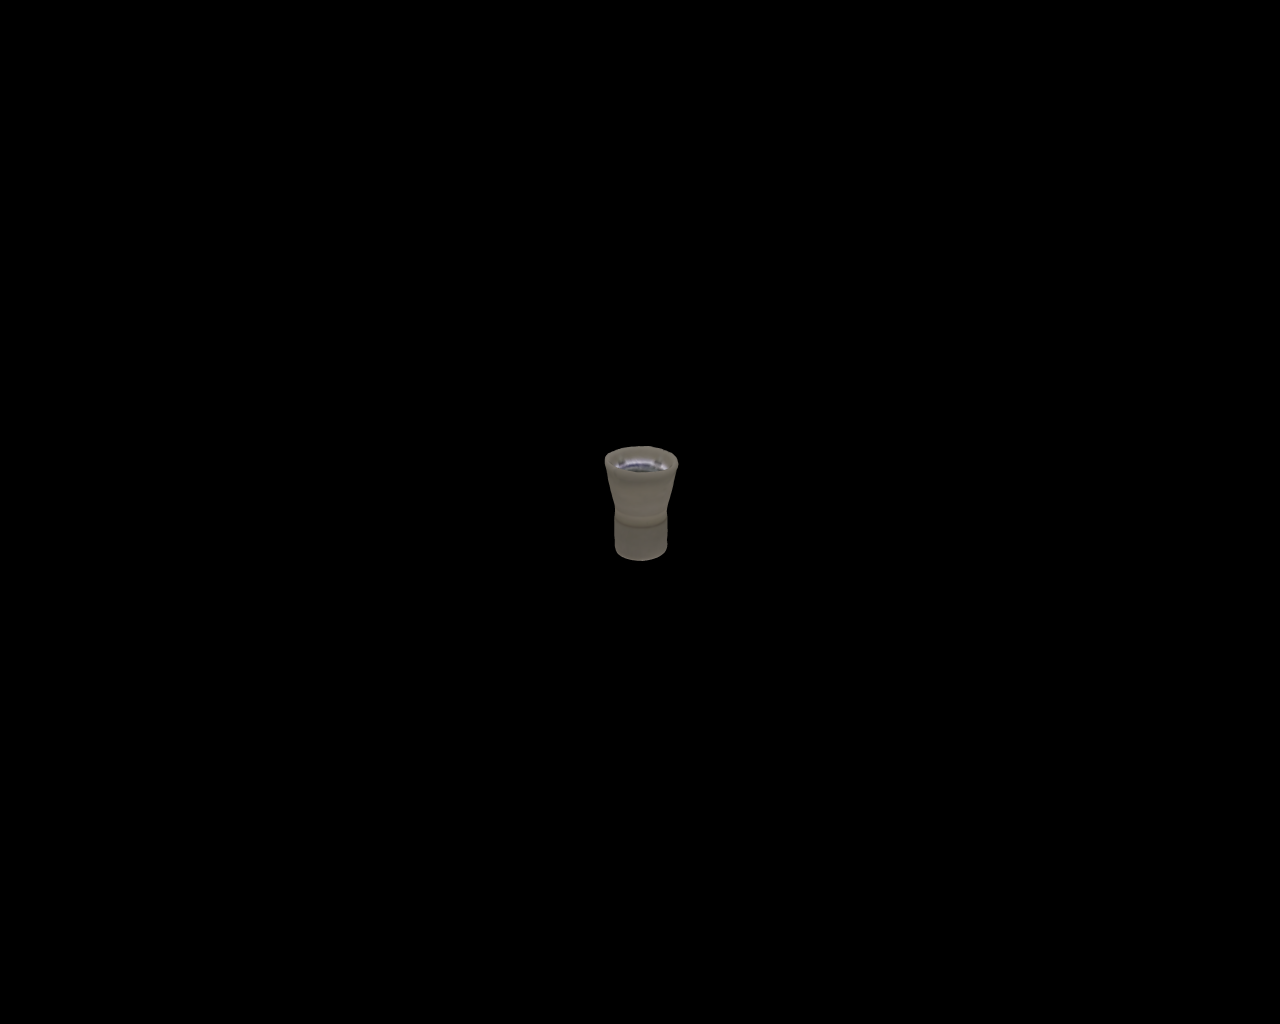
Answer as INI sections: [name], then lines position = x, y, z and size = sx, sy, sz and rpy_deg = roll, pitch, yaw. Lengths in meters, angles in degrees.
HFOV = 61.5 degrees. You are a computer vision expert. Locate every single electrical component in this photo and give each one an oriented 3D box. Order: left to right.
[electrical component]
position = 0.001, -0.003, 0.650
size = 0.044, 0.065, 0.044
rpy_deg = 0, 25, 0
